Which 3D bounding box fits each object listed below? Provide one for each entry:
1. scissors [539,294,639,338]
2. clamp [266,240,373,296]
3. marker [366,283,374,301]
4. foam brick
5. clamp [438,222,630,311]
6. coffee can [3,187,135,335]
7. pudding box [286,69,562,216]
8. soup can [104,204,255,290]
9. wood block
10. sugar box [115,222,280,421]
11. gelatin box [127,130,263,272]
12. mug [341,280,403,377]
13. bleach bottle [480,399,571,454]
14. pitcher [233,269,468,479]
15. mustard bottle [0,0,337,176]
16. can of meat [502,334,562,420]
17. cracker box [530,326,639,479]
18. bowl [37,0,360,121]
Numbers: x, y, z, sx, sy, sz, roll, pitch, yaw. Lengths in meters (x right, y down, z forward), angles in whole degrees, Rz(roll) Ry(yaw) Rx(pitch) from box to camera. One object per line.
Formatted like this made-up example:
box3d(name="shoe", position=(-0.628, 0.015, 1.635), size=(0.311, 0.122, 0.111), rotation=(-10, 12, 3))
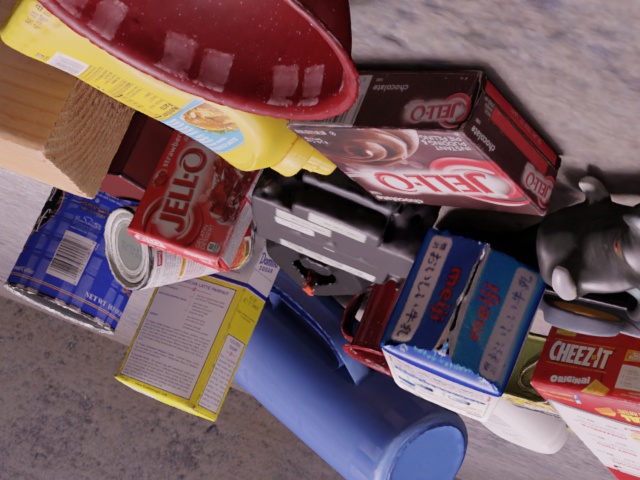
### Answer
box3d(name="scissors", position=(0.147, 0.043, 0.753), size=(0.202, 0.016, 0.096), rotation=(12, -173, 38))
box3d(name="clamp", position=(-0.006, 0.001, 0.851), size=(0.164, 0.036, 0.210), rotation=(26, 162, -5))
box3d(name="marker", position=(0.056, 0.055, 1.000), size=(0.020, 0.020, 0.121), rotation=(16, 165, 27))
box3d(name="foam brick", position=(-0.141, -0.061, 0.800), size=(0.078, 0.051, 0.052), rotation=(9, 162, 47))
box3d(name="clamp", position=(0.123, 0.012, 0.677), size=(0.172, 0.039, 0.120), rotation=(4, 157, 43))
box3d(name="coffee can", position=(-0.197, -0.002, 0.928), size=(0.103, 0.140, 0.103), rotation=(22, 166, 5))
box3d(name="pudding box", position=(0.054, -0.050, 0.549), size=(0.114, 0.039, 0.090), rotation=(10, 162, 43))
box3d(name="soup can", position=(-0.112, -0.001, 0.853), size=(0.102, 0.068, 0.069), rotation=(-12, -167, -40))
box3d(name="wood block", position=(-0.229, -0.109, 0.676), size=(0.206, 0.090, 0.091), rotation=(20, 168, 13))
box3d(name="sugar box", position=(-0.100, 0.058, 0.925), size=(0.093, 0.176, 0.048), rotation=(16, 163, 31))
box3d(name="gelatin box", position=(-0.082, -0.030, 0.740), size=(0.073, 0.089, 0.030), rotation=(18, 163, 19))
box3d(name="mug", position=(0.068, 0.069, 0.896), size=(0.117, 0.081, 0.093), rotation=(9, 161, 45))
box3d(name="bleach bottle", position=(0.151, 0.131, 1.045), size=(0.103, 0.068, 0.250), rotation=(13, 161, 45))
box3d(name="pitcher", position=(0.022, 0.139, 1.007), size=(0.149, 0.145, 0.243), rotation=(17, -167, -43))
box3d(name="mustard bottle", position=(-0.070, -0.086, 0.571), size=(0.191, 0.058, 0.096), rotation=(28, 167, -22))
box3d(name="can of meat", position=(0.194, 0.123, 0.957), size=(0.102, 0.057, 0.083), rotation=(10, 164, 44))
box3d(name="cracker box", position=(0.278, 0.139, 0.790), size=(0.164, 0.072, 0.213), rotation=(6, 152, 43))
box3d(name="bowl", position=(-0.049, -0.112, 0.442), size=(0.162, 0.055, 0.162), rotation=(22, 167, 5))
